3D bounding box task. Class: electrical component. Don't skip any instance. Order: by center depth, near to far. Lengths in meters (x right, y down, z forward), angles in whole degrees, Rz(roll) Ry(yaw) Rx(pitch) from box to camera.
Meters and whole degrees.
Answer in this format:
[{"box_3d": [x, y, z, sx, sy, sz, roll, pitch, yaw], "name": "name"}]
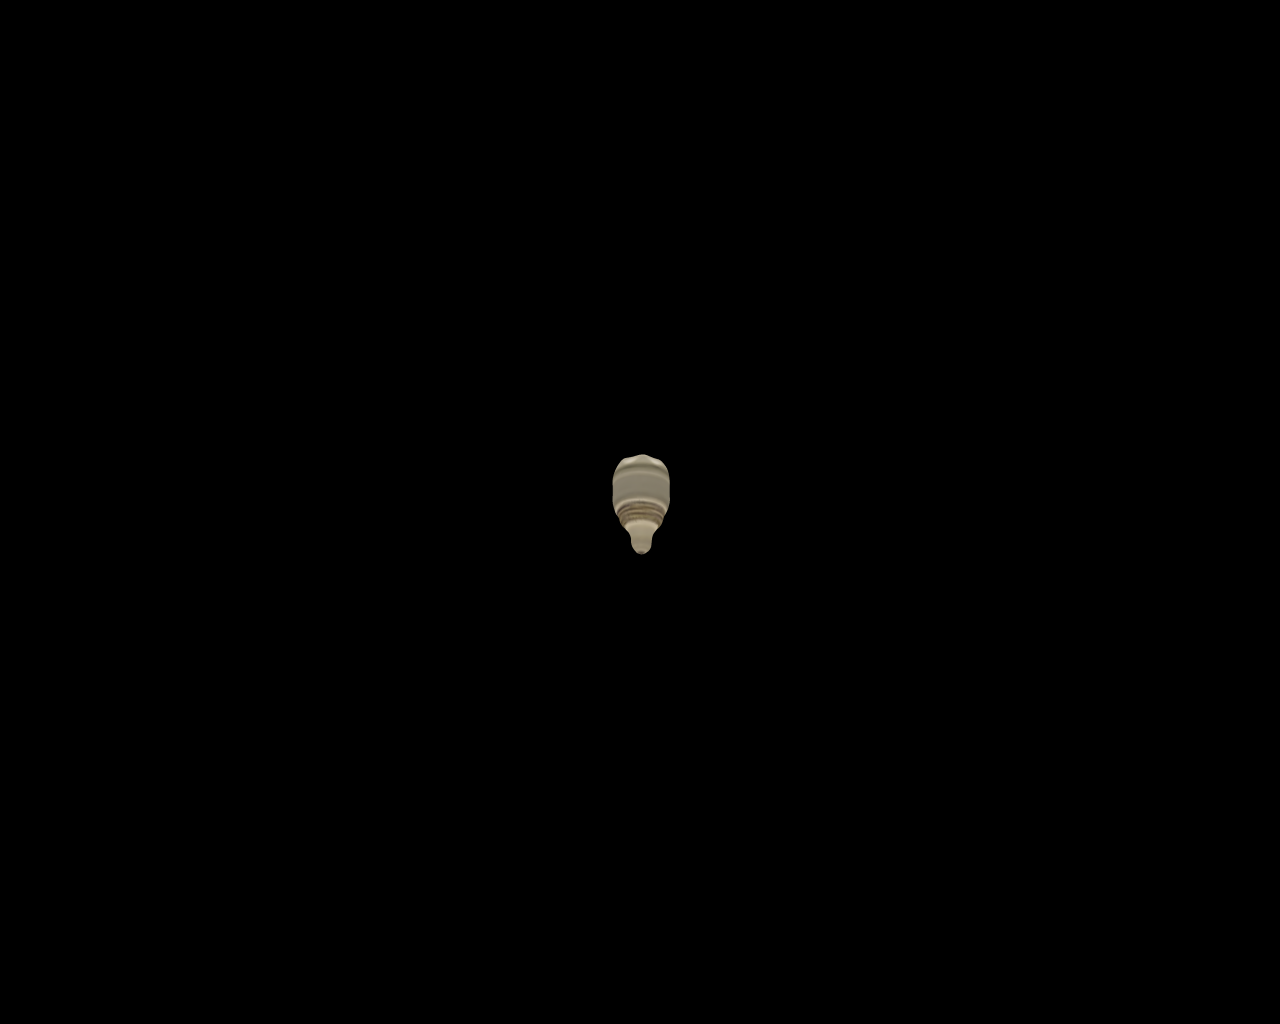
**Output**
[{"box_3d": [0.001, -0.003, 0.650, 0.035, 0.061, 0.035, 0, -26, 0], "name": "electrical component"}]
